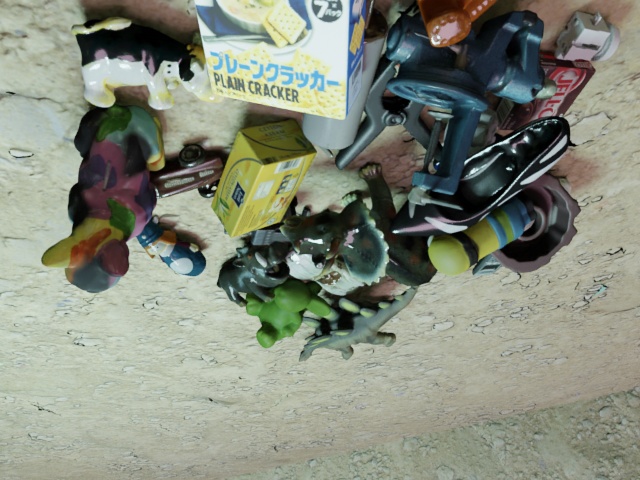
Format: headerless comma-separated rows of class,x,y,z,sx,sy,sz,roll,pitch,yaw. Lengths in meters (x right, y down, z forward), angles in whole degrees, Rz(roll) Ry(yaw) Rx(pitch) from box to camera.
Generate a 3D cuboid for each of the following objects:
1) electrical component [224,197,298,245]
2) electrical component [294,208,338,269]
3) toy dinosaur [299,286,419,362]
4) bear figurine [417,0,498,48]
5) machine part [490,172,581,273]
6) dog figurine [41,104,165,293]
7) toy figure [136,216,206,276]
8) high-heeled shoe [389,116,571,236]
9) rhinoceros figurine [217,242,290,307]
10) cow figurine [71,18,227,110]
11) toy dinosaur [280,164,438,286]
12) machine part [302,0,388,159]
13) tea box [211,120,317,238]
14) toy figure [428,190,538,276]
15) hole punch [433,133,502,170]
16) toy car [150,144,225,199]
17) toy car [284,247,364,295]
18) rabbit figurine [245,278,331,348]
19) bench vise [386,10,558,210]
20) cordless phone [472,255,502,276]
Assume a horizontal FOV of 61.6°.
electrical component,-0.094,-0.033,0.876,0.119,0.075,0.047,5,146,-16
electrical component,-0.003,-0.002,0.943,0.078,0.045,0.102,5,114,-28
toy dinosaur,0.081,0.187,1.201,0.198,0.105,0.471,10,144,-39
bear figurine,0.185,-0.280,0.520,0.196,0.132,0.120,-12,120,15
machine part,0.351,-0.034,0.921,0.179,0.056,0.179,-3,110,-8
dog figurine,-0.256,-0.046,0.644,0.108,0.219,0.191,10,122,-14
toy figure,-0.259,0.013,0.923,0.064,0.058,0.154,-53,139,-5
high-heeled shoe,0.204,-0.075,0.700,0.249,0.086,0.145,-31,170,1
rhinoceros figurine,-0.118,0.055,0.989,0.190,0.073,0.112,-27,107,45
cow figurine,-0.184,-0.202,0.604,0.167,0.068,0.098,-2,140,-13
toy dinosaur,0.129,0.013,0.892,0.404,0.192,0.131,24,137,-38
machine part,0.025,-0.194,0.655,0.079,0.079,0.243,-1,147,-12
tea box,-0.084,-0.085,0.772,0.098,0.068,0.169,-19,158,-37
toy figure,0.250,-0.013,0.835,0.180,0.082,0.089,-29,173,0
hole punch,0.259,-0.102,0.847,0.115,0.092,0.142,15,136,-38
toy car,-0.237,-0.082,0.786,0.202,0.053,0.089,-10,144,4
toy car,0.007,0.058,1.052,0.073,0.056,0.201,-31,142,30
rabbit figurine,-0.058,0.135,1.088,0.159,0.121,0.170,-7,156,-23
bench vise,0.168,-0.154,0.641,0.223,0.129,0.240,11,97,-28
cordless phone,0.308,0.025,1.057,0.147,0.089,0.184,-5,151,-6
